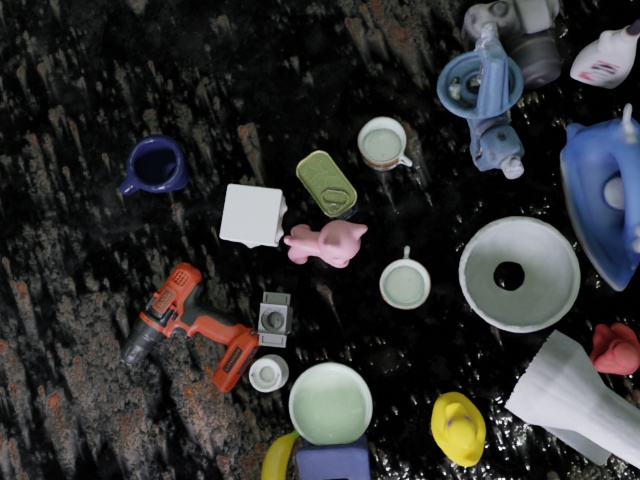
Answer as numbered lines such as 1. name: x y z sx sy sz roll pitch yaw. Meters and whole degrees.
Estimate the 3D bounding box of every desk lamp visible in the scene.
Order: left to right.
1. desk lamp: 0.339 0.214 0.747 0.203 0.213 0.118 34 88 10

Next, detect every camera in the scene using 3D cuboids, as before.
1. camera: 0.304 -0.304 0.875 0.143 0.101 0.137 -15 81 5

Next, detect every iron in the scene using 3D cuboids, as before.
1. iron: 0.427 -0.059 0.809 0.118 0.141 0.258 -7 82 6

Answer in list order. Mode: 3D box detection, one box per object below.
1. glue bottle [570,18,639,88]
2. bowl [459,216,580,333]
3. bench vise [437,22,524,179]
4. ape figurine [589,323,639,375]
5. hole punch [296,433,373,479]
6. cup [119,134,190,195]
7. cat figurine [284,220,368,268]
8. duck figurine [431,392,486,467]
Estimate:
1. glue bottle: 0.422 -0.272 0.821 0.078 0.173 0.037 16 85 9
2. bowl: 0.287 0.052 0.844 0.167 0.075 0.167 -1 83 7
3. bench vise: 0.251 -0.200 0.807 0.121 0.220 0.207 -38 80 1
4. ape figurine: 0.421 0.159 0.806 0.078 0.092 0.076 -37 80 1
5. hole punch: 0.025 0.336 0.829 0.108 0.091 0.101 -7 82 6
6. cup: -0.257 -0.104 0.917 0.118 0.095 0.091 -38 80 1
7. cat figurine: 0.008 0.003 0.861 0.127 0.118 0.067 3 83 7
8. duck figurine: 0.202 0.275 0.820 0.077 0.086 0.104 -15 81 5
